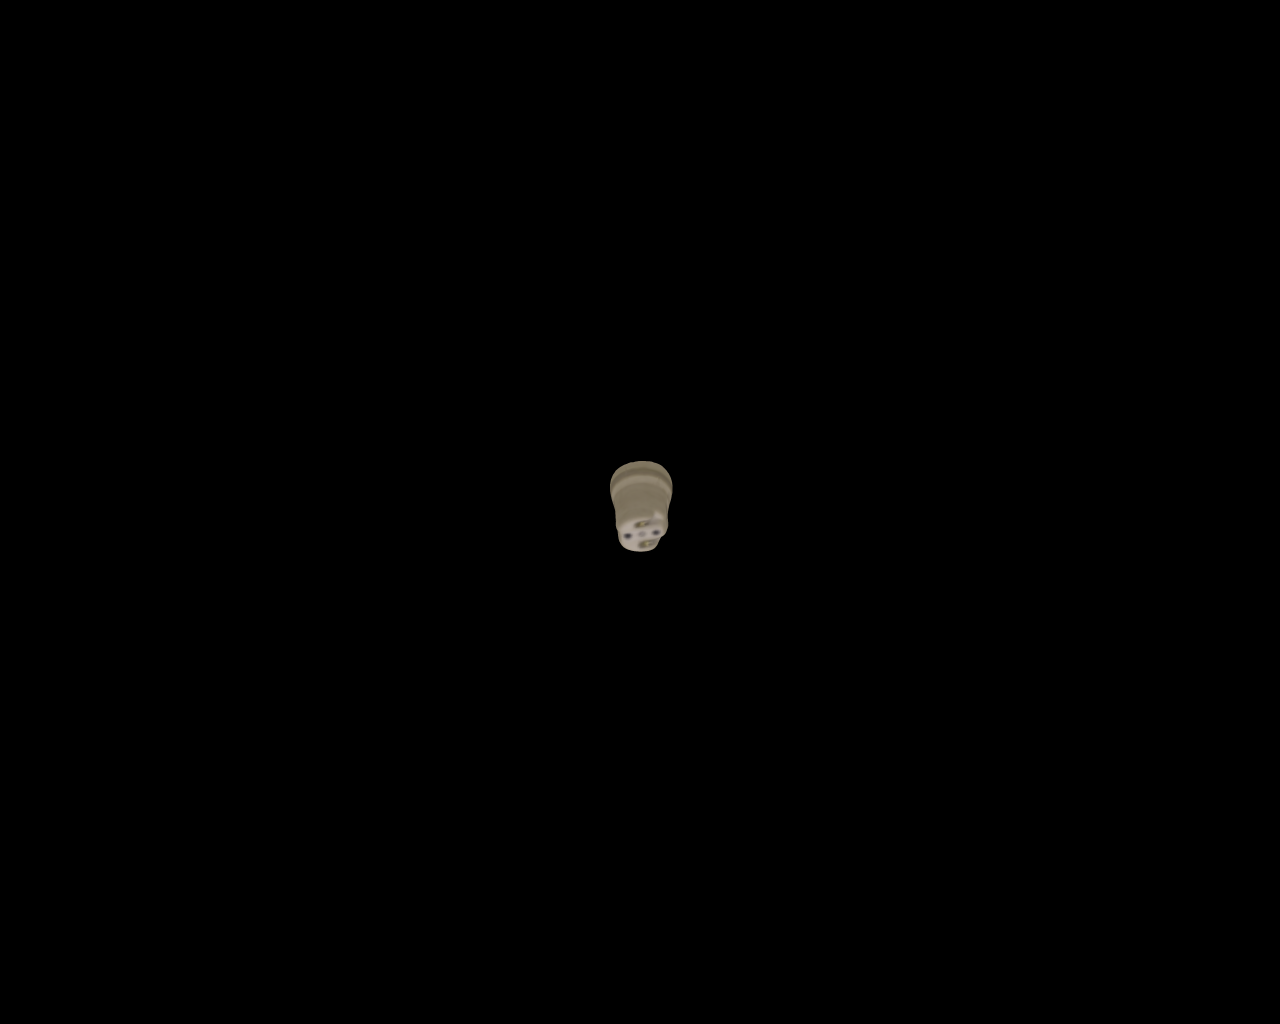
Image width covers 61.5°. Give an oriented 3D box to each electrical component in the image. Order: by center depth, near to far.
[{"bbox_3d":[0.001,-0.003,0.650,0.040,0.046,0.040,0,-43,0],"label":"electrical component"}]
